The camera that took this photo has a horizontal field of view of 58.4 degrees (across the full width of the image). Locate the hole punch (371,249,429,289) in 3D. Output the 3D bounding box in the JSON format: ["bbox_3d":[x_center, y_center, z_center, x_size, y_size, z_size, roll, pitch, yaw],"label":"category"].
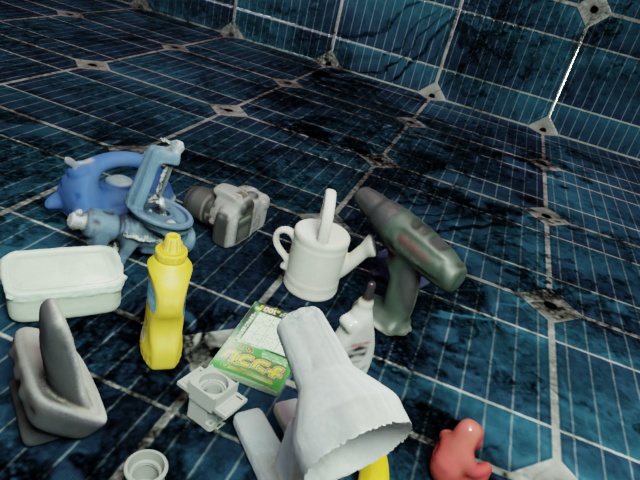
[{"bbox_3d":[0.167,0.038,1.116,0.100,0.091,0.109,33,34,31],"label":"hole punch"}]

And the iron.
[{"bbox_3d":[-0.372,-0.109,1.079,0.118,0.141,0.259,30,33,27],"label":"iron"}]

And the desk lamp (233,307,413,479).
[{"bbox_3d":[-0.009,0.195,0.633,0.118,0.213,0.202,-5,34,-31],"label":"desk lamp"}]

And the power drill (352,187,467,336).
[{"bbox_3d":[0.125,0.046,0.962,0.228,0.208,0.076,32,34,29],"label":"power drill"}]

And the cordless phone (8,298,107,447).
[{"bbox_3d":[-0.301,0.125,0.653,0.094,0.185,0.147,-11,37,-38],"label":"cordless phone"}]

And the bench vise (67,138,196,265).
[{"bbox_3d":[-0.293,-0.056,0.939,0.121,0.220,0.208,31,33,28],"label":"bench vise"}]

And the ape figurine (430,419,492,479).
[{"bbox_3d":[0.180,0.265,0.721,0.076,0.092,0.077,-2,33,-27],"label":"ape figurine"}]

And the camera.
[{"bbox_3d":[-0.189,-0.070,1.135,0.136,0.101,0.143,24,30,17],"label":"camera"}]

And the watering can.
[{"bbox_3d":[0.009,0.002,1.001,0.173,0.194,0.100,2,31,-21],"label":"watering can"}]

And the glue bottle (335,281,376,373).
[{"bbox_3d":[0.051,0.130,0.816,0.078,0.173,0.037,-8,36,-35],"label":"glue bottle"}]
